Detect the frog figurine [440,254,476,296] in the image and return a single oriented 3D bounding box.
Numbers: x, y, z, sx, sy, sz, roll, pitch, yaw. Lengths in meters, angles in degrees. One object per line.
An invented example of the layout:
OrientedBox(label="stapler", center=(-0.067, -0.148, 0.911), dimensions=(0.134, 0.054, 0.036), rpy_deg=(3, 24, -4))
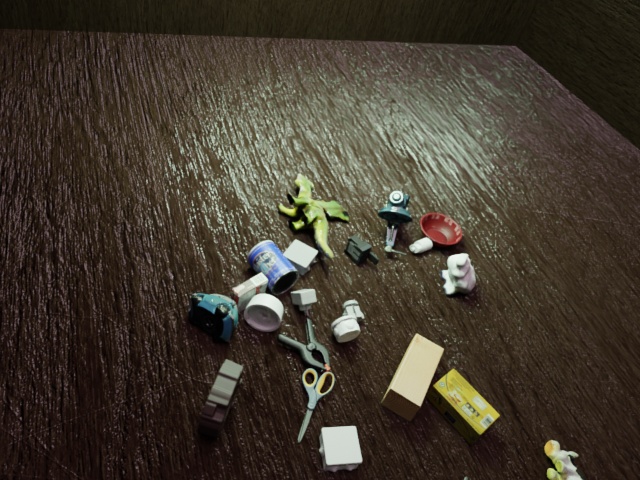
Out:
OrientedBox(label="frog figurine", center=(0.473, 0.100, 1.715), dimensions=(0.123, 0.155, 0.140), rpy_deg=(23, 44, 5))

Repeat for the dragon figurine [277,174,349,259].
OrientedBox(label="dragon figurine", center=(0.006, -0.092, 1.823), dimensions=(0.244, 0.119, 0.417), rpy_deg=(-13, 51, -37))
